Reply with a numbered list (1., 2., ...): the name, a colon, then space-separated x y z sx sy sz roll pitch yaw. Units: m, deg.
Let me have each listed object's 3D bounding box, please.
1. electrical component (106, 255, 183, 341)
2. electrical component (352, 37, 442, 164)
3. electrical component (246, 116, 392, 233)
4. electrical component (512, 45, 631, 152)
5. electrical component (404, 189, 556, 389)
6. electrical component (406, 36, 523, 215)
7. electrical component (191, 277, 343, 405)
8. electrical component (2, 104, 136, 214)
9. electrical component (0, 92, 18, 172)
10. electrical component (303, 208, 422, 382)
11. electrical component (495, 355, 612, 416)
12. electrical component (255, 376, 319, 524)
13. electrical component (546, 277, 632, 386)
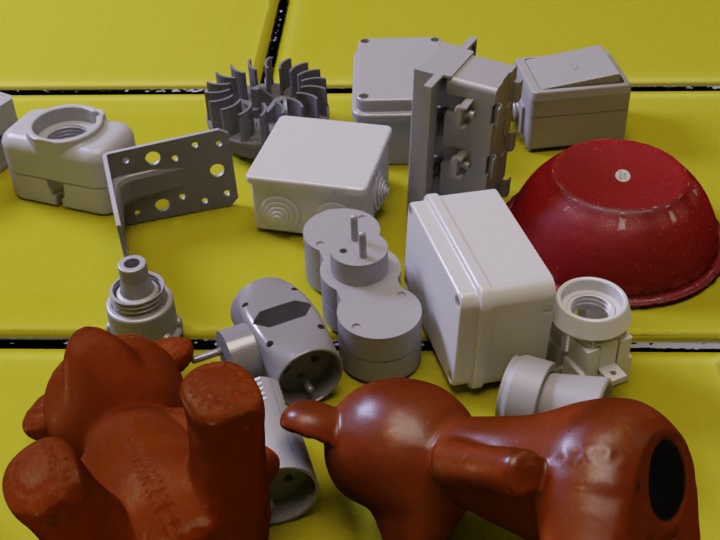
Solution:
1. electrical component: -0.139 0.020 0.676 0.048 0.062 0.048 -1 38 1
2. electrical component: 0.034 -0.140 0.875 0.078 0.057 0.113 -1 38 2
3. electrical component: -0.028 -0.068 0.793 0.100 0.048 0.099 7 39 12
4. electrical component: 0.162 -0.139 0.865 0.096 0.061 0.061 -6 38 -5
5. electrical component: 0.070 0.010 0.667 0.057 0.078 0.113 -8 38 -12
6. electrical component: 0.073 -0.090 0.758 0.063 0.121 0.078 19 43 20
7. electrical component: -0.062 0.048 0.651 0.079 0.043 0.077 -18 41 -19
8. electrical component: -0.219 -0.087 0.817 0.095 0.059 0.053 12 40 17
9. electrical component: -0.363 -0.084 0.820 0.105 0.060 0.186 18 42 24
10. electrical component: 0.000 0.000 0.686 0.052 0.073 0.138 -11 39 -12
11. electrical component: 0.110 0.075 0.609 0.055 0.045 0.045 15 41 22
12. electrical component: -0.053 0.095 0.592 0.043 0.043 0.081 -11 39 -11
13. electrical component: 0.137 0.038 0.645 0.048 0.055 0.066 -17 41 -18
